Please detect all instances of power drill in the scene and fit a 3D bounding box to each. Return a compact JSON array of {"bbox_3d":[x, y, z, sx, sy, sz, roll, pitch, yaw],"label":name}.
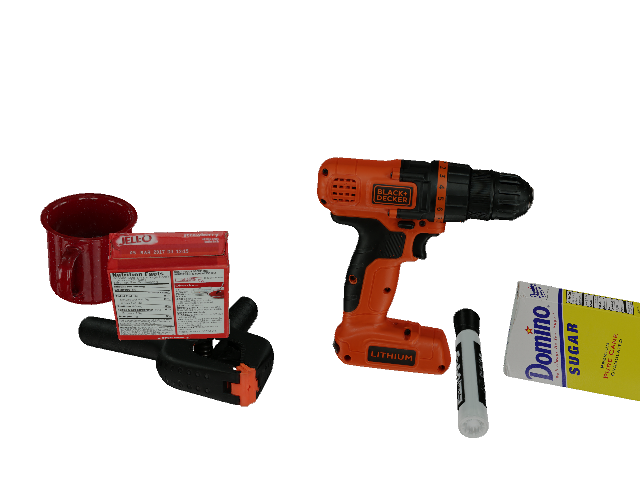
[{"bbox_3d":[0.085,0.021,0.934,0.184,0.188,0.057,6,17,7],"label":"power drill"}]

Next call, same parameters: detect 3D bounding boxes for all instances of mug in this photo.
[{"bbox_3d":[-0.230,0.016,1.050,0.093,0.081,0.117,8,31,4],"label":"mug"}]

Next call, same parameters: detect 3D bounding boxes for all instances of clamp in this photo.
[{"bbox_3d":[-0.090,0.087,0.888,0.164,0.036,0.210,-10,16,-31],"label":"clamp"}]

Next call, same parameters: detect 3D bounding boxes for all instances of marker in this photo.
[{"bbox_3d":[0.100,0.085,0.714,0.020,0.020,0.121,0,32,5],"label":"marker"}]

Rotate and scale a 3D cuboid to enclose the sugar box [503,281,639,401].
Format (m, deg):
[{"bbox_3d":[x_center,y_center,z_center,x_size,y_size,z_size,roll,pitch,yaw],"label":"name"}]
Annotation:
[{"bbox_3d":[0.274,0.103,1.053,0.176,0.093,0.048,8,22,8],"label":"sugar box"}]

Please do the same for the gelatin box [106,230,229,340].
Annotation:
[{"bbox_3d":[-0.094,0.029,0.674,0.073,0.030,0.089,-1,-35,-6],"label":"gelatin box"}]
